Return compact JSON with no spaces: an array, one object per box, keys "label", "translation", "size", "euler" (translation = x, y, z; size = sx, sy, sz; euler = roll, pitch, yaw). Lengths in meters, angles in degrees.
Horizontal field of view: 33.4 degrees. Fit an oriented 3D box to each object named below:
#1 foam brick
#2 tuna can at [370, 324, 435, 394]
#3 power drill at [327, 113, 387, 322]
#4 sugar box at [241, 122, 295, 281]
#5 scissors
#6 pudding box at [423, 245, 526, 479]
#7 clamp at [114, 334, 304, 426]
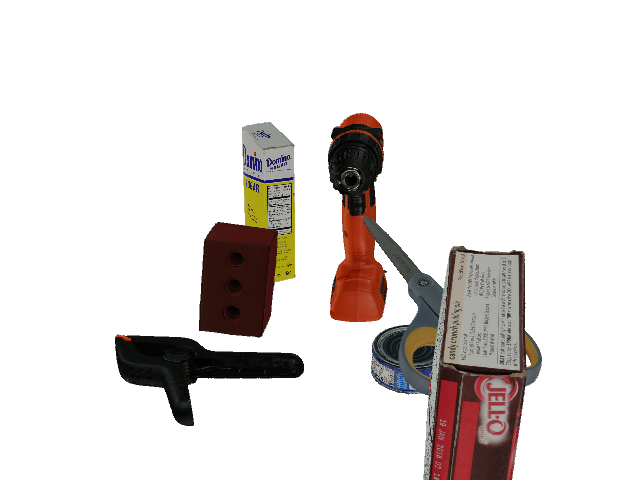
[{"label":"foam brick","translation":[-0.065,0.031,0.854],"size":[0.053,0.078,0.051],"euler":[6,14,5]},{"label":"tuna can","translation":[0.097,0.127,1.149],"size":[0.086,0.034,0.086],"euler":[-1,29,0]},{"label":"power drill","translation":[0.037,-0.019,1.040],"size":[0.057,0.188,0.184],"euler":[3,20,6]},{"label":"sugar box","translation":[-0.064,-0.046,1.302],"size":[0.048,0.176,0.093],"euler":[-11,26,-17]},{"label":"scissors","translation":[0.059,0.043,0.712],"size":[0.096,0.016,0.202],"euler":[-22,40,-30]},{"label":"pudding box","translation":[0.068,0.065,0.470],"size":[0.039,0.090,0.113],"euler":[6,26,5]},{"label":"clamp","translation":[-0.145,0.133,1.085],"size":[0.210,0.036,0.164],"euler":[9,18,34]}]
